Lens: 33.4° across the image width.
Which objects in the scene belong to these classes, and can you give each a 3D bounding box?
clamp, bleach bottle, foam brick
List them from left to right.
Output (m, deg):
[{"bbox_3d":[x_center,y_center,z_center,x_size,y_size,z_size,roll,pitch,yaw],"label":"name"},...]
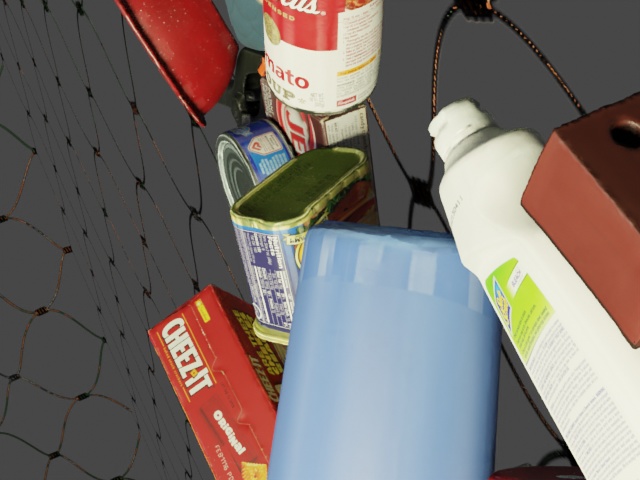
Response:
[{"bbox_3d":[-0.052,-0.105,0.818,0.120,0.039,0.172,63,154,19],"label":"clamp"},{"bbox_3d":[0.120,0.036,0.456,0.251,0.068,0.103,62,161,25],"label":"bleach bottle"},{"bbox_3d":[0.123,-0.009,0.405,0.078,0.053,0.051,56,159,28],"label":"foam brick"}]

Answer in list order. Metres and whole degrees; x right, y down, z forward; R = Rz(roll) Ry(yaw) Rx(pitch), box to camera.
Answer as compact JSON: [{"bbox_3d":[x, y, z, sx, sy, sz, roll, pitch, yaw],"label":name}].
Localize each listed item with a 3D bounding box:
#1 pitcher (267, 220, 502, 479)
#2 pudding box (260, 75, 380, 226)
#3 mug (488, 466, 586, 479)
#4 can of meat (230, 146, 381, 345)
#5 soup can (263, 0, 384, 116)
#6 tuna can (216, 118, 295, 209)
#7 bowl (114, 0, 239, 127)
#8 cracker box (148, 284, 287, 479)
[{"bbox_3d":[0.037,0.115,0.583,0.149,0.144,0.243,-171,87,-69],"label":"pitcher"},{"bbox_3d":[0.001,-0.052,0.726,0.090,0.039,0.113,43,150,52],"label":"pudding box"},{"bbox_3d":[0.124,0.154,0.507,0.117,0.093,0.081,149,121,-80],"label":"mug"},{"bbox_3d":[-0.004,0.001,0.646,0.058,0.101,0.084,10,125,34],"label":"can of meat"},{"bbox_3d":[0.002,-0.128,0.590,0.068,0.068,0.102,56,159,32],"label":"soup can"},{"bbox_3d":[-0.041,-0.039,0.740,0.086,0.033,0.086,54,156,37],"label":"tuna can"},{"bbox_3d":[-0.104,-0.163,0.763,0.162,0.055,0.162,59,-179,-2],"label":"bowl"},{"bbox_3d":[-0.028,0.140,0.835,0.164,0.072,0.213,59,-169,27],"label":"cracker box"}]
